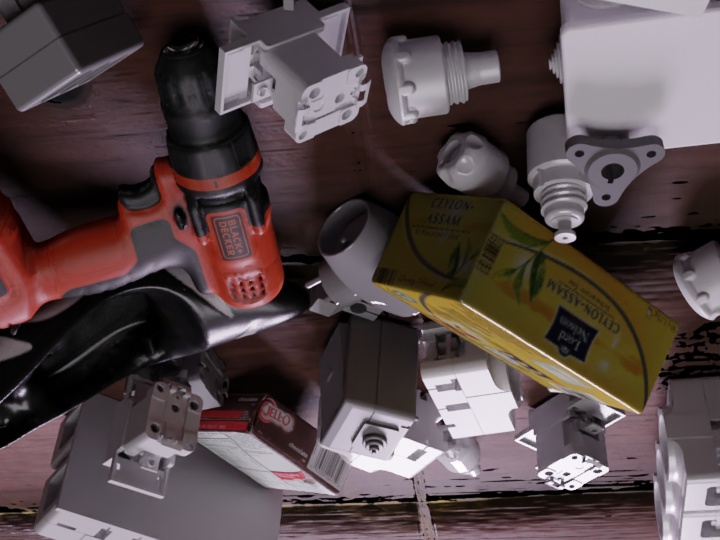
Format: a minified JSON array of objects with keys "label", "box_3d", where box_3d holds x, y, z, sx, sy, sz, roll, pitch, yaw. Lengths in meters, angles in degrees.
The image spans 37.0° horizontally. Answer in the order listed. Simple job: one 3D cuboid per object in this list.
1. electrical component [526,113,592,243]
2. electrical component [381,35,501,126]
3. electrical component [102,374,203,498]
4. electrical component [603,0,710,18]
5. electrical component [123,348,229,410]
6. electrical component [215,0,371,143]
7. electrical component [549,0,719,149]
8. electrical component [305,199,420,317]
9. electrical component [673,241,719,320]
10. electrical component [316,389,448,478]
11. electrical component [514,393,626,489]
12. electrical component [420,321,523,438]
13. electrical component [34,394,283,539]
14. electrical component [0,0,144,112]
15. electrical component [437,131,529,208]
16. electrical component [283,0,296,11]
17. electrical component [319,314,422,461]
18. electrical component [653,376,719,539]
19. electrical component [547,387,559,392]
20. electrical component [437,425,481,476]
[{"label":"electrical component","box_3d":[0.116,-0.053,0.614,0.040,0.078,0.040,3,154,1]},{"label":"electrical component","box_3d":[0.044,-0.105,0.579,0.062,0.048,0.048,-8,138,2]},{"label":"electrical component","box_3d":[-0.142,0.110,0.743,0.042,0.081,0.064,24,142,-28]},{"label":"electrical component","box_3d":[0.092,-0.178,0.474,0.150,0.061,0.089,9,136,-6]},{"label":"electrical component","box_3d":[-0.136,0.083,0.808,0.064,0.042,0.081,-12,137,14]},{"label":"electrical component","box_3d":[-0.033,-0.103,0.560,0.081,0.064,0.042,-28,150,-30]},{"label":"electrical component","box_3d":[0.150,-0.110,0.562,0.100,0.048,0.099,-6,139,10]},{"label":"electrical component","box_3d":[0.000,0.000,0.703,0.079,0.043,0.077,-28,131,30]},{"label":"electrical component","box_3d":[0.237,0.000,0.689,0.062,0.048,0.048,-32,129,25]},{"label":"electrical component","box_3d":[0.015,0.121,0.837,0.089,0.050,0.055,23,134,-22]},{"label":"electrical component","box_3d":[0.163,0.131,0.830,0.042,0.063,0.081,25,134,-25]},{"label":"electrical component","box_3d":[0.084,0.077,0.782,0.056,0.050,0.089,-11,138,17]},{"label":"electrical component","box_3d":[-0.160,0.187,0.882,0.186,0.105,0.060,25,135,-24]},{"label":"electrical component","box_3d":[-0.162,-0.132,0.550,0.047,0.065,0.076,-25,103,28]},{"label":"electrical component","box_3d":[0.076,-0.056,0.641,0.061,0.035,0.035,29,133,-30]},{"label":"electrical component","box_3d":[-0.045,-0.169,0.510,0.064,0.042,0.081,3,139,1]},{"label":"electrical component","box_3d":[0.004,0.087,0.763,0.061,0.096,0.061,15,138,-11]},{"label":"electrical component","box_3d":[0.266,0.161,0.838,0.062,0.089,0.150,-5,139,9]},{"label":"electrical component","box_3d":[0.160,0.061,0.765,0.062,0.043,0.043,-17,136,20]},{"label":"electrical component","box_3d":[0.083,0.151,0.880,0.035,0.035,0.061,-16,138,21]}]
